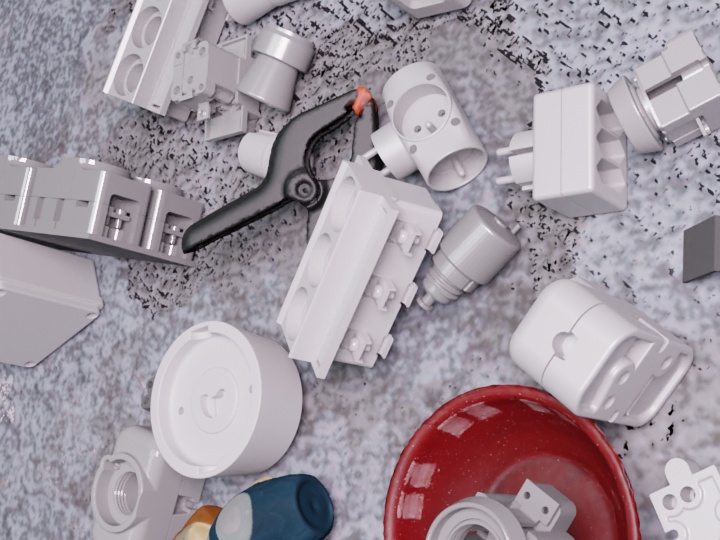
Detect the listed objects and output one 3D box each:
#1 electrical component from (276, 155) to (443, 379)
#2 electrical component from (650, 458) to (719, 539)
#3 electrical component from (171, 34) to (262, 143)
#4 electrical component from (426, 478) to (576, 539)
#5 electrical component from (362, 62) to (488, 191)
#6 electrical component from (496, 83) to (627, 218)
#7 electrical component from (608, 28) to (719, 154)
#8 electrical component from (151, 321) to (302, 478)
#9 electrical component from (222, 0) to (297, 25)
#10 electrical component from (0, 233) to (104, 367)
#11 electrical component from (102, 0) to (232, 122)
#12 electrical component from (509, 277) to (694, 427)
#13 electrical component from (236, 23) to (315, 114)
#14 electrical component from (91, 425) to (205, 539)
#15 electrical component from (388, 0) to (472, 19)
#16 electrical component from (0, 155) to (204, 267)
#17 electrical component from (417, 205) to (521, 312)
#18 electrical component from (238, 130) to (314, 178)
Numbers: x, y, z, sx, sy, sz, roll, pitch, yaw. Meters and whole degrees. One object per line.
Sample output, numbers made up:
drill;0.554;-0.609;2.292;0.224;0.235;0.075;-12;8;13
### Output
electrical component;0.000;0.000;0.687;0.121;0.063;0.078;-66;25;23
electrical component;0.181;0.127;0.537;0.048;0.055;0.066;-34;60;28
electrical component;-0.112;-0.145;0.837;0.042;0.064;0.081;-9;73;36
electrical component;0.070;0.145;0.547;0.058;0.057;0.078;36;102;39
electrical component;0.034;-0.086;0.712;0.079;0.044;0.077;-32;60;14
electrical component;0.115;-0.067;0.645;0.077;0.047;0.065;-7;74;37
electrical component;0.174;-0.096;0.607;0.055;0.048;0.066;-28;62;22
electrical component;-0.089;0.094;0.759;0.108;0.060;0.108;-11;72;37
electrical component;-0.071;-0.222;0.839;0.065;0.044;0.044;-11;72;32
electrical component;-0.295;0.027;0.911;0.109;0.109;0.056;-35;57;28
electrical component;-0.153;-0.188;0.882;0.079;0.063;0.121;25;95;40
electrical component;0.127;0.043;0.576;0.059;0.095;0.053;41;105;38
electrical component;-0.063;-0.152;0.812;0.045;0.045;0.055;28;97;40
electrical component;-0.158;0.166;0.797;0.054;0.059;0.095;13;87;40
electrical component;0.048;-0.224;0.734;0.050;0.056;0.089;-3;77;38
electrical component;-0.229;-0.050;0.880;0.186;0.105;0.060;7;83;40
electrical component;0.065;-0.005;0.674;0.078;0.040;0.040;-48;54;19
electrical component;-0.064;-0.084;0.799;0.046;0.040;0.040;21;92;45
